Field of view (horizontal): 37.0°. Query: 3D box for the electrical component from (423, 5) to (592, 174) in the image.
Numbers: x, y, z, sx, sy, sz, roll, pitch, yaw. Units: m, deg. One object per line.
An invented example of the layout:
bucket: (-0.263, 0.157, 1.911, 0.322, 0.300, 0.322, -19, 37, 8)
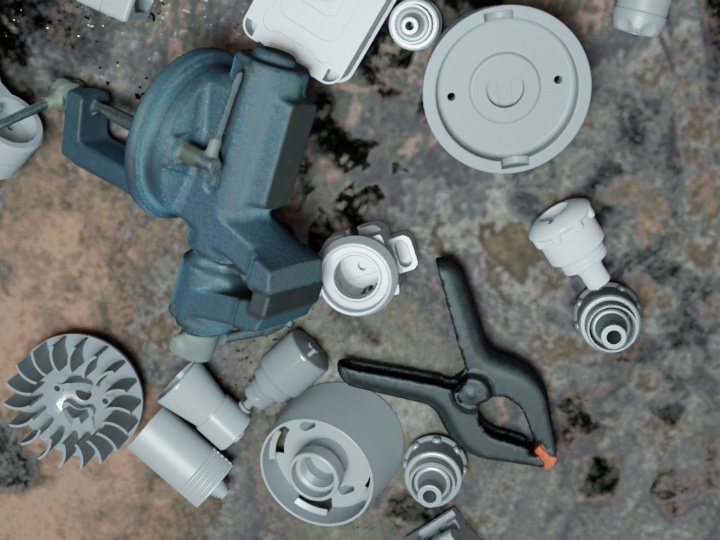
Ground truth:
electrical component: (0.093, -0.123, 0.712, 0.108, 0.060, 0.108, 0, 110, -1)

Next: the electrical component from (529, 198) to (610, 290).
electrical component: (0.150, -0.015, 0.744, 0.048, 0.048, 0.062, -32, 105, 14)

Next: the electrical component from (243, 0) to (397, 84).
electrical component: (-0.017, -0.189, 0.716, 0.078, 0.057, 0.113, 32, 106, -1)

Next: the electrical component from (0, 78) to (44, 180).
electrical component: (-0.299, -0.120, 0.777, 0.138, 0.052, 0.074, 49, 127, -6)

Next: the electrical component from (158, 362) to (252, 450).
electrical component: (-0.115, 0.104, 0.814, 0.065, 0.044, 0.044, 44, 106, -9)

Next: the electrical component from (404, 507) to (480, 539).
electrical component: (0.073, 0.237, 0.815, 0.056, 0.050, 0.089, -36, 97, 14)

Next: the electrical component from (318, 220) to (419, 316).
electrical component: (0.000, 0.000, 0.762, 0.078, 0.057, 0.058, -16, 101, 12)

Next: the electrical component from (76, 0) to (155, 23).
electrical component: (-0.177, -0.216, 0.737, 0.077, 0.047, 0.065, 25, 106, 1)

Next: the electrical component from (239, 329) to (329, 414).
electrical component: (-0.059, 0.078, 0.799, 0.078, 0.040, 0.040, -41, 95, 16)

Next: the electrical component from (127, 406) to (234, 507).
electrical component: (-0.134, 0.146, 0.825, 0.081, 0.043, 0.043, 42, 106, -4)

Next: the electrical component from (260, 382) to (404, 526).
electrical component: (-0.023, 0.140, 0.810, 0.099, 0.064, 0.099, 7, 113, 18)

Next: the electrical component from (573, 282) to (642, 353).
electrical component: (0.173, 0.037, 0.744, 0.048, 0.062, 0.048, 2, 104, 8)

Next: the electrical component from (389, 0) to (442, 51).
electrical component: (0.036, -0.162, 0.713, 0.035, 0.061, 0.035, 2, 105, 8)

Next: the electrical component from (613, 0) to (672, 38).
electrical component: (0.188, -0.184, 0.700, 0.035, 0.035, 0.061, 15, 103, 4)

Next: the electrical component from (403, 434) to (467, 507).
electrical component: (0.054, 0.153, 0.790, 0.048, 0.062, 0.048, 2, 104, 8)
